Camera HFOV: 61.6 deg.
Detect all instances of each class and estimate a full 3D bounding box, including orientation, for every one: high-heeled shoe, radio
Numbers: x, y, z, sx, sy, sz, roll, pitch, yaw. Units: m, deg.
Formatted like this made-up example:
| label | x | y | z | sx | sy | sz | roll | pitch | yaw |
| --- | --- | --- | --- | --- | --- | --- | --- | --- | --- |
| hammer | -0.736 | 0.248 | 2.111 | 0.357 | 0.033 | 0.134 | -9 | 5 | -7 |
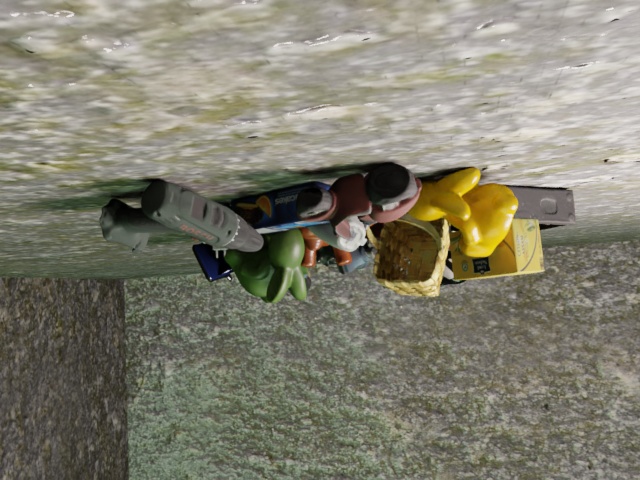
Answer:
| label | x | y | z | sx | sy | sz | roll | pitch | yaw |
| --- | --- | --- | --- | --- | --- | --- | --- | --- | --- |
| high-heeled shoe | 0.255 | 0.012 | 1.280 | 0.086 | 0.249 | 0.145 | -7 | 145 | -46 |
| radio | 0.382 | -0.057 | 1.058 | 0.229 | 0.073 | 0.131 | -1 | 173 | -26 |

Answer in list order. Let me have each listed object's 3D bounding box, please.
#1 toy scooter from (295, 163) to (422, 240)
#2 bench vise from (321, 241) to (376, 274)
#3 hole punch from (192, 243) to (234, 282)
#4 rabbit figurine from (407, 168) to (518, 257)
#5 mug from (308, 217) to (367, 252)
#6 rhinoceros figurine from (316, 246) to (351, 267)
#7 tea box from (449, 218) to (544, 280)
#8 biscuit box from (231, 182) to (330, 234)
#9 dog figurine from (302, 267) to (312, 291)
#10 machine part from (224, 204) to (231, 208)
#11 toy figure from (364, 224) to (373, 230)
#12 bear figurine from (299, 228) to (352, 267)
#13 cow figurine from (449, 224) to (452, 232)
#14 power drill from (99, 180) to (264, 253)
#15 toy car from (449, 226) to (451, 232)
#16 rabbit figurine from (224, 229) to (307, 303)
| label | x | y | z | sx | sy | sz | roll | pitch | yaw |
| --- | --- | --- | --- | --- | --- | --- | --- | --- | --- |
| toy scooter | 0.060 | -0.048 | 0.801 | 0.184 | 0.075 | 0.135 | -12 | 154 | 6 |
| bench vise | 0.119 | 0.016 | 1.479 | 0.240 | 0.129 | 0.224 | -24 | 177 | -34 |
| hole punch | -0.254 | 0.038 | 1.400 | 0.092 | 0.142 | 0.116 | -31 | 177 | 16 |
| rabbit figurine | 0.221 | -0.051 | 0.878 | 0.173 | 0.122 | 0.162 | 15 | 173 | 6 |
| mug | 0.038 | -0.018 | 0.935 | 0.109 | 0.081 | 0.107 | 37 | -174 | -33 |
| rhinoceros figurine | 0.026 | 0.011 | 1.329 | 0.073 | 0.112 | 0.190 | -5 | -178 | -22 |
| tea box | 0.319 | 0.020 | 0.987 | 0.068 | 0.098 | 0.170 | 0 | 170 | -26 |
| biscuit box | -0.063 | -0.051 | 0.917 | 0.203 | 0.062 | 0.059 | -8 | 172 | 37 |
| dog figurine | -0.101 | 0.047 | 1.304 | 0.108 | 0.191 | 0.219 | -42 | 166 | 6 |
| machine part | -0.152 | -0.035 | 1.021 | 0.039 | 0.084 | 0.139 | -42 | 167 | 22 |
| toy figure | 0.081 | -0.047 | 1.017 | 0.058 | 0.064 | 0.154 | 18 | 176 | -5 |
| bear figurine | -0.003 | -0.007 | 1.082 | 0.120 | 0.131 | 0.196 | -4 | 180 | 8 |
| cow figurine | 0.340 | -0.047 | 1.198 | 0.167 | 0.068 | 0.098 | 0 | 179 | -25 |
| power drill | -0.231 | -0.020 | 0.871 | 0.208 | 0.086 | 0.231 | 3 | 164 | 27 |
| toy car | 0.349 | -0.011 | 1.284 | 0.201 | 0.073 | 0.056 | 22 | 159 | -27 |
| rabbit figurine | -0.089 | 0.043 | 1.011 | 0.121 | 0.159 | 0.170 | -4 | 156 | -35 |
